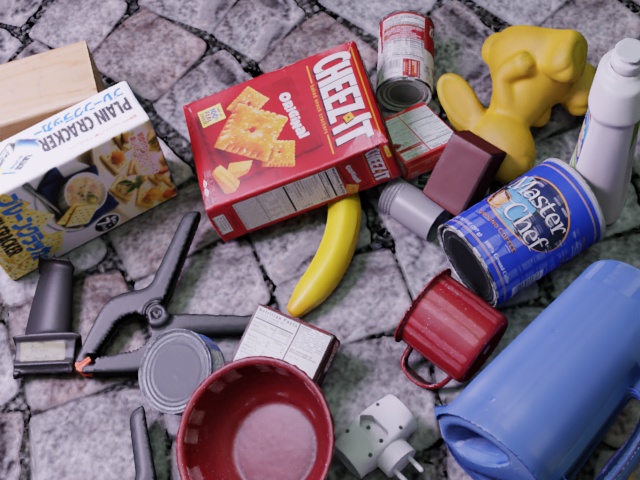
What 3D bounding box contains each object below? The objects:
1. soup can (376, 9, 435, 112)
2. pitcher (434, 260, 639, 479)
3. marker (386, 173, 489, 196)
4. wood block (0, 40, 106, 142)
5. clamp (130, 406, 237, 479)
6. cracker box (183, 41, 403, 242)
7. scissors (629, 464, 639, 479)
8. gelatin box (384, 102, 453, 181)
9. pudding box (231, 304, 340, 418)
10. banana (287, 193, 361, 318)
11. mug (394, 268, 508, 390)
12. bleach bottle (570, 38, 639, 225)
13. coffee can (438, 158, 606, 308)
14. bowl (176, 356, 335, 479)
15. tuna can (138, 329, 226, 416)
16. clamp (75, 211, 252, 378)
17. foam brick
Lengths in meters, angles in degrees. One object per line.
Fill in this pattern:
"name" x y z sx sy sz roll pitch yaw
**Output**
"soup can" 0.100 -0.211 1.255 0.068 0.068 0.102 1 61 7
"pitcher" 0.240 0.137 1.009 0.149 0.145 0.242 46 70 1
"marker" 0.129 -0.065 1.197 0.121 0.020 0.020 7 62 10
"wood block" -0.357 -0.148 1.259 0.206 0.091 0.090 -17 61 -3
"clamp" -0.145 0.251 1.041 0.120 0.039 0.171 6 63 10
"cracker box" -0.035 -0.113 1.187 0.214 0.072 0.164 -21 54 7
"scissors" 0.359 0.189 1.030 0.096 0.016 0.201 19 64 16
"gelatin box" 0.108 -0.112 1.206 0.073 0.030 0.089 -24 45 -12
"pudding box" -0.044 0.132 1.081 0.090 0.039 0.113 23 80 19
"banana" 0.010 -0.004 1.170 0.070 0.037 0.197 -6 57 23
"mug" 0.128 0.099 1.074 0.081 0.093 0.117 37 101 18
"bleach bottle" 0.294 -0.117 1.074 0.068 0.251 0.102 13 63 13
"coffee can" 0.208 -0.007 1.108 0.140 0.103 0.103 -31 62 -11
"bowl" -0.053 0.194 1.011 0.162 0.055 0.162 -7 72 20
"tuna can" -0.137 0.134 1.072 0.086 0.033 0.086 -8 73 25
"clamp" -0.161 0.087 1.135 0.210 0.036 0.165 -41 71 -12
"foam brick" 0.155 -0.071 1.144 0.051 0.052 0.078 33 111 19
